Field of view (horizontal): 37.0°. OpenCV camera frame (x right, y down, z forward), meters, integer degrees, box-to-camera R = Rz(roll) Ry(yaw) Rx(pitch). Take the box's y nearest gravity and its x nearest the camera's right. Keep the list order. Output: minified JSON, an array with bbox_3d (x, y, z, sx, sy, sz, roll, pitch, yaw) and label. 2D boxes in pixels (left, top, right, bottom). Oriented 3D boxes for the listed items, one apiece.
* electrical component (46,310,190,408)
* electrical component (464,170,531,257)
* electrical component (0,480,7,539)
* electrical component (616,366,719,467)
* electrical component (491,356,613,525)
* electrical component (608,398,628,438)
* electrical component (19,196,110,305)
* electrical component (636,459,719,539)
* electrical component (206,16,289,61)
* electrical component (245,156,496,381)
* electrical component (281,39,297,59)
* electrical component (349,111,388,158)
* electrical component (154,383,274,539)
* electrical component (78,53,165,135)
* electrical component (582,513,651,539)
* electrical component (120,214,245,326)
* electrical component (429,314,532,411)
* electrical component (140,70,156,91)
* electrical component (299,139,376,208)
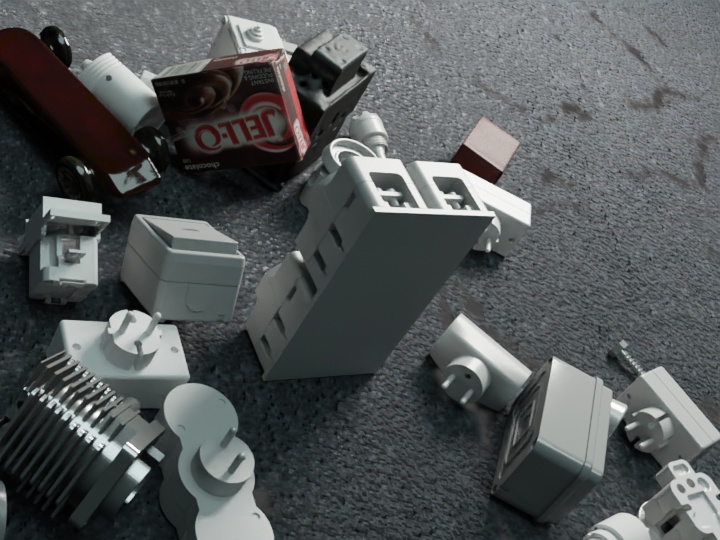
[{"bbox_3d":[-0.156,0.052,0.717,0.083,0.075,0.047,5,47,-33],"label":"electrical component"},{"bbox_3d":[0.118,-0.045,1.042,0.083,0.047,0.075,26,39,-10],"label":"electrical component"},{"bbox_3d":[-0.238,0.119,0.594,0.077,0.043,0.079,8,85,-30],"label":"electrical component"},{"bbox_3d":[0.261,0.138,0.951,0.076,0.047,0.083,-13,58,-44],"label":"electrical component"},{"bbox_3d":[0.154,0.135,0.852,0.057,0.078,0.113,28,38,-3],"label":"electrical component"},{"bbox_3d":[0.192,0.117,0.930,0.065,0.044,0.044,35,38,9],"label":"electrical component"},{"bbox_3d":[-0.209,-0.012,0.755,0.042,0.081,0.063,7,68,-30],"label":"electrical component"},{"bbox_3d":[0.262,0.203,0.874,0.058,0.057,0.078,-4,52,-38],"label":"electrical component"},{"bbox_3d":[-0.103,-0.185,0.991,0.061,0.096,0.061,6,46,-32],"label":"electrical component"},{"bbox_3d":[0.000,0.000,0.795,0.105,0.186,0.060,0,49,-36],"label":"electrical component"},{"bbox_3d":[-0.076,-0.204,1.074,0.055,0.048,0.066,14,42,-13],"label":"electrical component"},{"bbox_3d":[0.012,-0.125,1.062,0.035,0.035,0.061,2,51,-34],"label":"electrical component"},{"bbox_3d":[-0.091,0.129,0.684,0.052,0.073,0.138,4,47,-33],"label":"electrical component"},{"bbox_3d":[-0.208,-0.152,0.923,0.081,0.043,0.043,42,38,9],"label":"electrical component"},{"bbox_3d":[0.189,0.214,0.823,0.078,0.040,0.040,-11,56,-42],"label":"electrical component"},{"bbox_3d":[-0.133,-0.007,0.790,0.062,0.061,0.096,5,19,-32],"label":"electrical component"},{"bbox_3d":[0.092,0.085,0.888,0.077,0.043,0.079,40,38,8],"label":"electrical component"},{"bbox_3d":[-0.167,-0.158,0.960,0.062,0.043,0.043,22,40,-15],"label":"electrical component"},{"bbox_3d":[-0.016,-0.081,0.976,0.058,0.057,0.078,29,38,-7],"label":"electrical component"}]
